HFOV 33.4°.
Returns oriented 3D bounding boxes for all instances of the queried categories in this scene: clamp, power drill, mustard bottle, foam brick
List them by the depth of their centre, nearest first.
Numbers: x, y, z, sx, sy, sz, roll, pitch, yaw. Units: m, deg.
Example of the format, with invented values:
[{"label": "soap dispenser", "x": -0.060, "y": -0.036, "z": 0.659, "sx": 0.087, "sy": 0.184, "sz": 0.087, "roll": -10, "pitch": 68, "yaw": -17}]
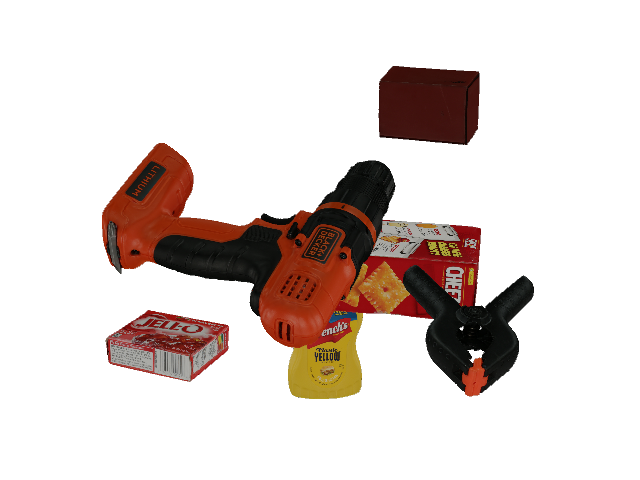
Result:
[{"label": "power drill", "x": -0.051, "y": -0.015, "z": 0.793, "sx": 0.188, "sy": 0.057, "sz": 0.184, "roll": 15, "pitch": 44, "yaw": 17}, {"label": "foam brick", "x": 0.092, "y": -0.116, "z": 0.909, "sx": 0.078, "sy": 0.051, "sz": 0.053, "roll": 7, "pitch": 25, "yaw": 18}, {"label": "clamp", "x": 0.142, "y": 0.074, "z": 0.936, "sx": 0.120, "sy": 0.039, "sz": 0.171, "roll": -4, "pitch": 33, "yaw": -2}, {"label": "mustard bottle", "x": 0.007, "y": 0.108, "z": 1.379, "sx": 0.096, "sy": 0.192, "sz": 0.058, "roll": -1, "pitch": 19, "yaw": -5}]

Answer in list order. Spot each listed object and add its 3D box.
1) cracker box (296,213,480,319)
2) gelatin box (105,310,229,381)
[{"label": "cracker box", "x": 0.061, "y": 0.027, "z": 1.143, "sx": 0.214, "sy": 0.072, "sz": 0.164, "roll": 5, "pitch": 15, "yaw": 9}, {"label": "gelatin box", "x": -0.139, "y": 0.094, "z": 0.976, "sx": 0.089, "sy": 0.030, "sz": 0.073, "roll": 9, "pitch": 20, "yaw": 21}]
